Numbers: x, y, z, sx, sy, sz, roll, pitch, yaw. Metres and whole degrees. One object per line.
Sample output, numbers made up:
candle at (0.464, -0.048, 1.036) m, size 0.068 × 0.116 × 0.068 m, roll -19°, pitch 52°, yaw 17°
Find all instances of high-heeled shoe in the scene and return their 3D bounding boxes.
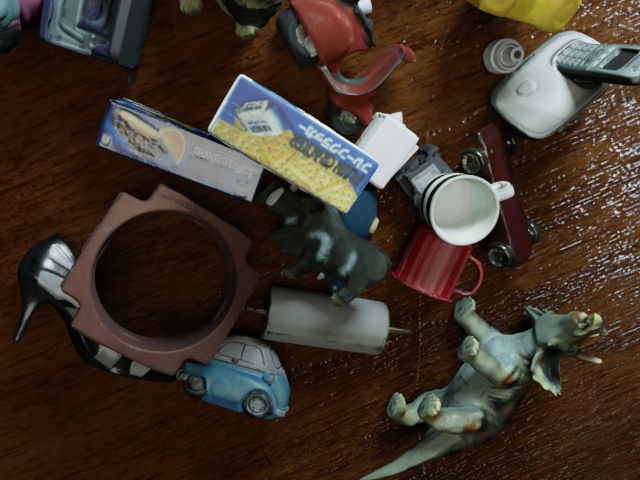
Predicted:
high-heeled shoe at (-0.289, 0.099, 0.732) m, size 0.248 × 0.086 × 0.145 m, roll 29°, pitch 70°, yaw -31°

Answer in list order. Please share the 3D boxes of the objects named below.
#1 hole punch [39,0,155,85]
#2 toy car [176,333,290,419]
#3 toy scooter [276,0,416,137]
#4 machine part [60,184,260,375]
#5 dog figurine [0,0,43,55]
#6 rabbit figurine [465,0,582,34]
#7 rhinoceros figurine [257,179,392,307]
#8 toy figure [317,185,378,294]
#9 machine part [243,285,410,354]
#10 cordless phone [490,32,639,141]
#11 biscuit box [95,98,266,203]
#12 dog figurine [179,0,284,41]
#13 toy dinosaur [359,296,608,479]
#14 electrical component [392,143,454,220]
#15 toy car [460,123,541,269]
hole punch at (-0.240, -0.254, 0.597) m, size 0.092 × 0.116 × 0.142 m, roll 13°, pitch 101°, yaw -6°
toy car at (-0.111, 0.182, 0.753) m, size 0.162 × 0.109 × 0.103 m, roll 19°, pitch 80°, yaw 0°
toy scooter at (0.040, -0.226, 0.652) m, size 0.135 × 0.075 × 0.183 m, roll -31°, pitch 122°, yaw 6°
machine part at (-0.196, 0.048, 0.677) m, size 0.201 × 0.087 × 0.201 m, roll 32°, pitch 81°, yaw -17°
dog figurine at (-0.336, -0.277, 0.527) m, size 0.108 × 0.219 × 0.191 m, roll -11°, pitch 108°, yaw -7°
rabbit figurine at (0.243, -0.343, 0.608) m, size 0.122 × 0.162 × 0.173 m, roll 10°, pitch 126°, yaw -8°
rhinoceros figurine at (-0.001, -0.002, 0.679) m, size 0.190 × 0.073 × 0.112 m, roll 37°, pitch 119°, yaw 13°
toy figure at (0.041, 0.000, 0.733) m, size 0.058 × 0.064 × 0.154 m, roll -7°, pitch 117°, yaw -44°
machine part at (0.006, 0.112, 0.751) m, size 0.243 × 0.079 × 0.079 m, roll 9°, pitch 105°, yaw -9°
cordless phone at (0.309, -0.179, 0.648) m, size 0.146 × 0.184 × 0.088 m, roll -41°, pitch 111°, yaw 5°
biscuit box at (-0.168, -0.111, 0.675) m, size 0.203 × 0.059 × 0.062 m, roll 20°, pitch 103°, yaw -12°
dog figurine at (-0.109, -0.297, 0.562) m, size 0.172 × 0.191 × 0.121 m, roll 20°, pitch 102°, yaw -10°
toy dinosaur at (0.238, 0.231, 0.797) m, size 0.192 × 0.131 × 0.404 m, roll 30°, pitch 106°, yaw -13°
electrical component at (0.158, -0.064, 0.733) m, size 0.075 × 0.048 × 0.119 m, roll -41°, pitch 107°, yaw 6°
toy car at (0.245, -0.057, 0.735) m, size 0.089 × 0.053 × 0.202 m, roll -32°, pitch 108°, yaw -29°
